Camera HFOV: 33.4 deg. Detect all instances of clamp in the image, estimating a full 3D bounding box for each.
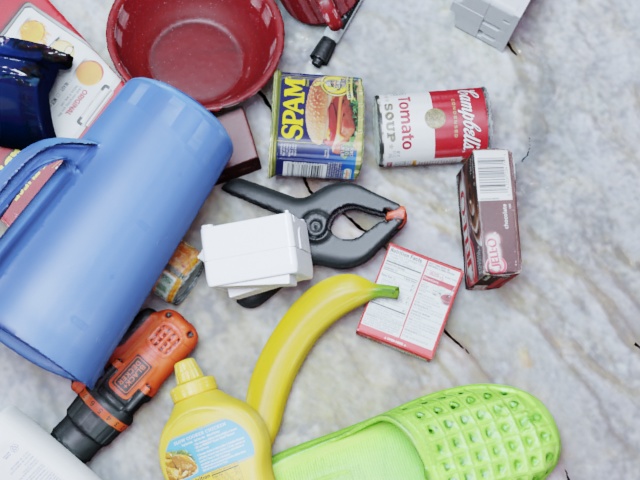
[{"bbox_3d":[-0.006,0.001,0.968,0.171,0.039,0.120,-1,87,11],"label":"clamp"}]

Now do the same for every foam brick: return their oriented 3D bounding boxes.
[{"bbox_3d":[-0.097,-0.081,0.979,0.078,0.053,0.051,-20,81,-3],"label":"foam brick"}]

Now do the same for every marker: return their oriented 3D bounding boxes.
[{"bbox_3d":[0.024,-0.218,1.021,0.020,0.020,0.121,28,81,4],"label":"marker"}]

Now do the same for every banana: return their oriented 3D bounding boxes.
[{"bbox_3d":[-0.017,0.099,0.946,0.070,0.037,0.198,40,92,35],"label":"banana"}]

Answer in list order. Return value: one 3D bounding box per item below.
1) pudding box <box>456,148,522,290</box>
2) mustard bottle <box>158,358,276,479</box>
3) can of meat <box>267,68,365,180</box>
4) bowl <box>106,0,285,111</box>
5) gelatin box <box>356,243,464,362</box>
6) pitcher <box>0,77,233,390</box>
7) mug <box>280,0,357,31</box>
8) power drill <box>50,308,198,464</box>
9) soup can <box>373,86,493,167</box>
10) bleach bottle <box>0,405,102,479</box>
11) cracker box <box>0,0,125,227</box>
[{"bbox_3d":[0.149,-0.016,0.951,0.039,0.090,0.113,-1,79,-3],"label":"pudding box"},{"bbox_3d":[-0.085,0.193,0.908,0.096,0.058,0.191,-23,79,12],"label":"mustard bottle"},{"bbox_3d":[-0.004,-0.104,0.972,0.084,0.057,0.102,4,59,-2],"label":"can of meat"},{"bbox_3d":[-0.114,-0.179,0.986,0.162,0.055,0.162,2,69,-5],"label":"bowl"},{"bbox_3d":[0.081,0.056,0.968,0.073,0.030,0.089,21,80,4],"label":"gelatin box"},{"bbox_3d":[-0.181,-0.016,0.863,0.145,0.149,0.242,32,75,0],"label":"pitcher"},{"bbox_3d":[-0.004,-0.243,0.981,0.093,0.081,0.117,-26,66,7],"label":"mug"},{"bbox_3d":[-0.230,0.093,0.944,0.187,0.057,0.184,43,82,1],"label":"power drill"},{"bbox_3d":[0.102,-0.103,0.977,0.102,0.068,0.068,-4,80,0],"label":"soup can"},{"bbox_3d":[-0.197,0.255,0.881,0.251,0.068,0.102,43,86,-3],"label":"bleach bottle"},{"bbox_3d":[-0.282,-0.135,0.978,0.164,0.072,0.214,-42,84,-5],"label":"cracker box"}]
